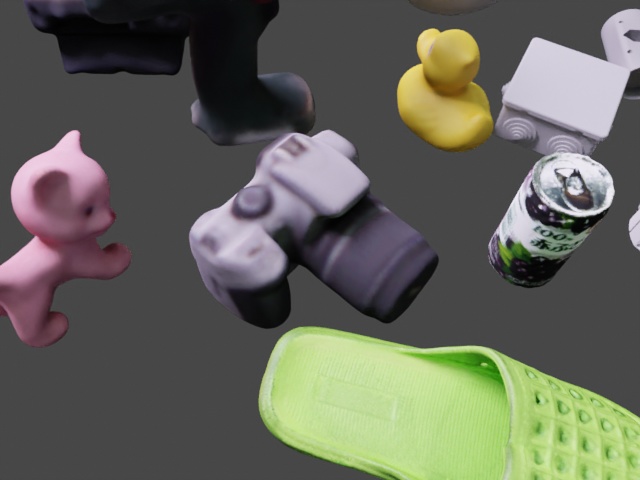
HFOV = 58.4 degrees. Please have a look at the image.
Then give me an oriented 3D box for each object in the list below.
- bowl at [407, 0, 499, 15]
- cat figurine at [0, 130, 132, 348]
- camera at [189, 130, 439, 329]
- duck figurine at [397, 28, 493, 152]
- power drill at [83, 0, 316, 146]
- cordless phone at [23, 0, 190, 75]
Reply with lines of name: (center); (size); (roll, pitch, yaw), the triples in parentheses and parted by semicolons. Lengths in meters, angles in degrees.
bowl: (0.132, -0.284, 0.584); (0.167, 0.075, 0.167); (1, 60, -1)
cat figurine: (-0.185, -0.007, 0.388); (0.067, 0.118, 0.128); (28, 63, 14)
camera: (0.004, 0.001, 0.399); (0.136, 0.101, 0.143); (38, 66, 19)
duck figurine: (0.112, -0.134, 0.490); (0.077, 0.086, 0.104); (-23, 63, -14)
power drill: (-0.050, -0.170, 0.435); (0.229, 0.208, 0.075); (-10, 60, -7)
cordless phone: (-0.184, -0.237, 0.484); (0.147, 0.185, 0.094); (-5, 60, -4)
